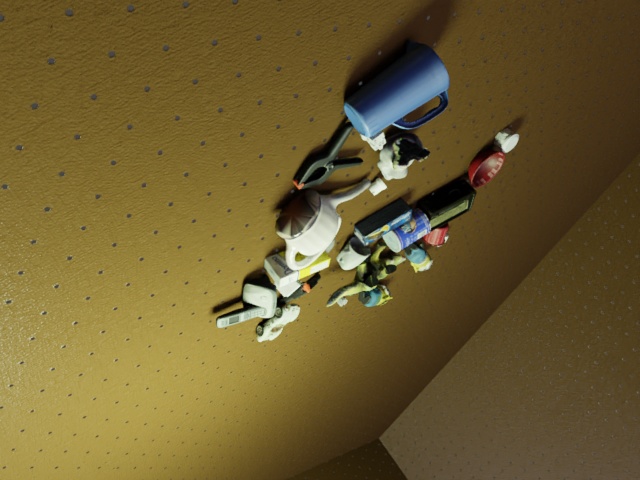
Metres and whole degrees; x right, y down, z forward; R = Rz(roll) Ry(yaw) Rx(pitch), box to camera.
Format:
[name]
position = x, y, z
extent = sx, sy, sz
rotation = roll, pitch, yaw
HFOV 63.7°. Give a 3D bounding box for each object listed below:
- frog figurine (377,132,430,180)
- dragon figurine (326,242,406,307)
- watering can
[frog figurine]
position = 0.225, -0.242, 1.492
extent = 0.138, 0.122, 0.159
rotation = -43, -175, -11
[dragon figurine]
position = 0.160, 0.150, 1.858
extent = 0.415, 0.123, 0.237
rotation = -33, 160, -23
[watering can]
position = 0.004, -0.073, 1.444
extent = 0.349, 0.105, 0.221
rotation = -54, 147, -5
